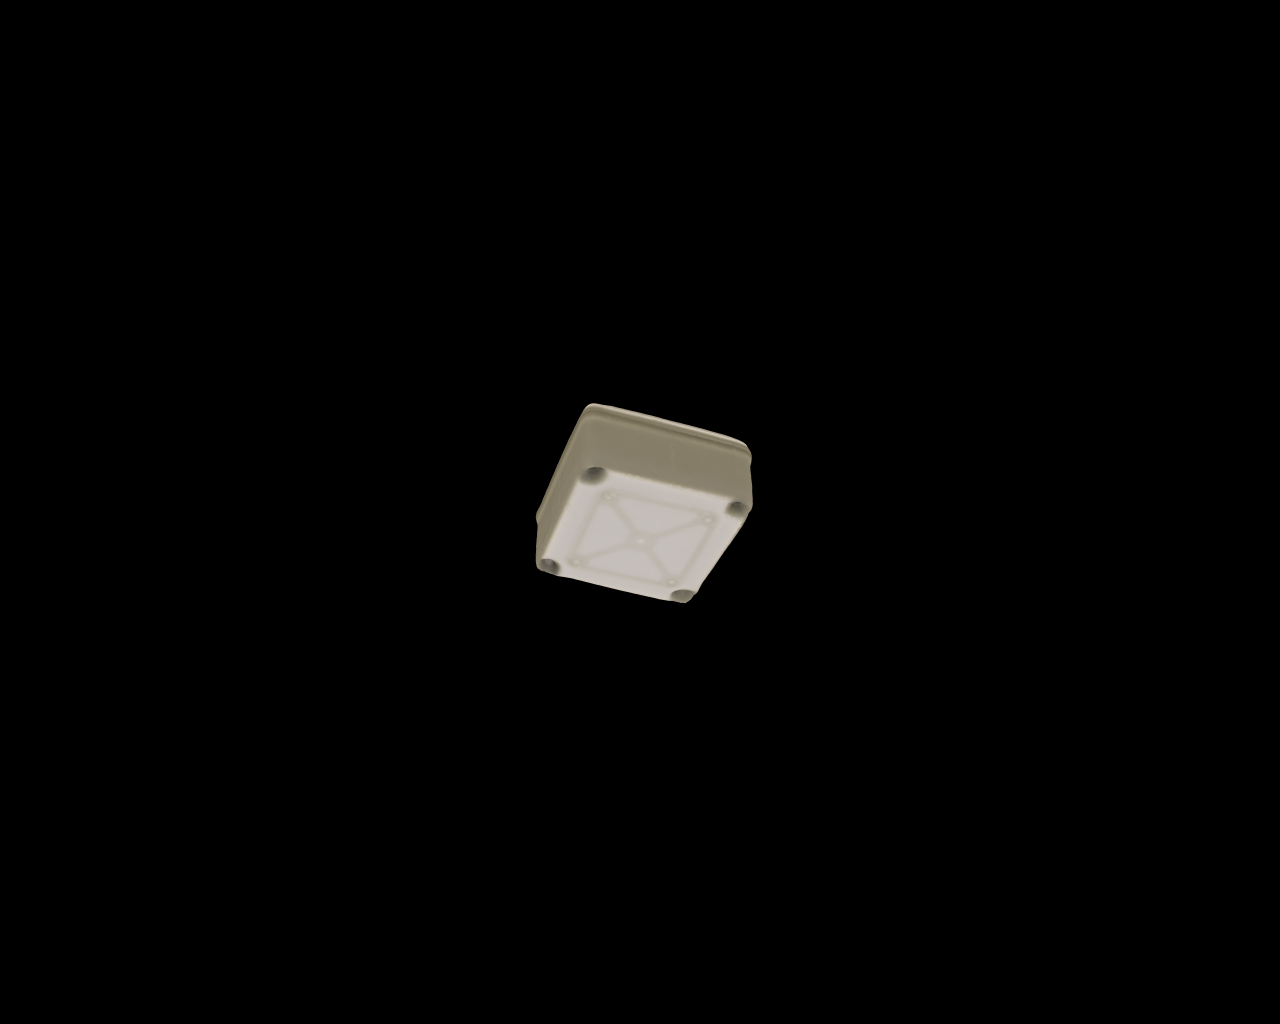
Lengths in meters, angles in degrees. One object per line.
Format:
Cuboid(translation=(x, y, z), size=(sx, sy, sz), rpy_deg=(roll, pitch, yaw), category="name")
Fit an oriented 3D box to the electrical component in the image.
Cuboid(translation=(0.001, -0.003, 0.650), size=(0.109, 0.056, 0.108), rpy_deg=(14, -43, -15), category="electrical component")
